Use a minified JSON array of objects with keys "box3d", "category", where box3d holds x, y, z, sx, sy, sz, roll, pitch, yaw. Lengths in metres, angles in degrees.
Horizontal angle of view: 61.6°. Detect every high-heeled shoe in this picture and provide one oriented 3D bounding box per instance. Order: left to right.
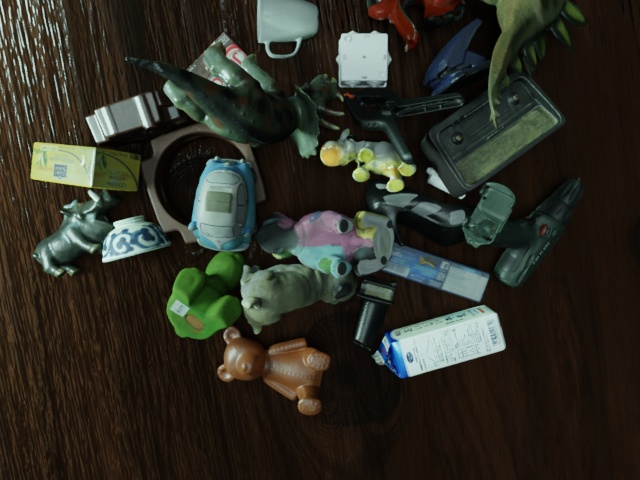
[{"box3d":[0.210,-0.065,1.002,0.249,0.086,0.145,-11,63,-16],"category":"high-heeled shoe"}]

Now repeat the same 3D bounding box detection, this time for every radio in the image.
[{"box3d":[0.301,-0.190,0.952,0.229,0.073,0.131,-35,87,-9],"category":"radio"}]

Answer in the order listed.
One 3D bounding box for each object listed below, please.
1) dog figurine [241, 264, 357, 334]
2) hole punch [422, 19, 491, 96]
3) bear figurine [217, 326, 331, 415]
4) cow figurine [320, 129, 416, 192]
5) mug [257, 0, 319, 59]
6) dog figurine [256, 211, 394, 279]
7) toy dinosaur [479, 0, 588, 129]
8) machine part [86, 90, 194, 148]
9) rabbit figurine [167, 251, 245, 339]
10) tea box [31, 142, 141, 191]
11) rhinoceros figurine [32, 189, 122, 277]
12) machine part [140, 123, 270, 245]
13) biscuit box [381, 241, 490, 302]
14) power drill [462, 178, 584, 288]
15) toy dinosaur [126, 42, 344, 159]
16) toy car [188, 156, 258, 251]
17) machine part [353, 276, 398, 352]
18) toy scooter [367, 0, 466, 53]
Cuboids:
[{"box3d":[-0.033,0.089,0.952,0.191,0.172,0.121,-8,105,8],"category":"dog figurine"},{"box3d":[0.239,-0.312,0.941,0.116,0.142,0.092,-29,96,-12],"category":"hole punch"},{"box3d":[-0.089,0.230,0.981,0.196,0.132,0.120,14,91,-7],"category":"bear figurine"},{"box3d":[0.083,-0.153,0.961,0.167,0.098,0.068,17,129,-11],"category":"cow figurine"},{"box3d":[-0.057,-0.381,0.958,0.107,0.081,0.109,-3,89,-9],"category":"mug"},{"box3d":[-0.002,-0.003,0.957,0.191,0.219,0.108,-5,100,-42],"category":"dog figurine"},{"box3d":[0.350,-0.388,0.894,0.198,0.105,0.471,43,67,-19],"category":"toy dinosaur"},{"box3d":[-0.306,-0.206,0.927,0.179,0.179,0.056,-17,97,1],"category":"machine part"},{"box3d":[-0.187,0.095,0.968,0.121,0.170,0.159,30,135,-1],"category":"rabbit figurine"},{"box3d":[-0.407,-0.126,0.932,0.170,0.098,0.068,8,94,32],"category":"tea box"},{"box3d":[-0.440,-0.015,0.992,0.190,0.073,0.112,-41,84,4],"category":"rhinoceros figurine"},{"box3d":[-0.204,-0.106,0.975,0.201,0.087,0.201,-18,93,1],"category":"machine part"},{"box3d":[0.206,0.055,0.999,0.203,0.063,0.059,19,95,-1],"category":"biscuit box"},{"box3d":[0.357,-0.035,0.952,0.207,0.086,0.232,17,105,-44],"category":"power drill"},{"box3d":[-0.108,-0.209,0.864,0.192,0.405,0.131,42,121,14],"category":"toy dinosaur"},{"box3d":[-0.157,-0.057,0.886,0.109,0.103,0.161,8,96,-2],"category":"toy car"},{"box3d":[0.098,0.139,1.019,0.084,0.039,0.138,12,92,-9],"category":"machine part"},{"box3d":[0.181,-0.402,0.948,0.184,0.075,0.135,-15,75,2],"category":"toy scooter"}]
